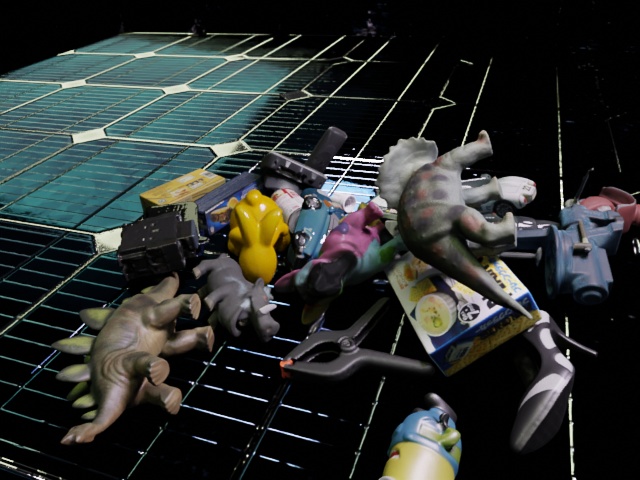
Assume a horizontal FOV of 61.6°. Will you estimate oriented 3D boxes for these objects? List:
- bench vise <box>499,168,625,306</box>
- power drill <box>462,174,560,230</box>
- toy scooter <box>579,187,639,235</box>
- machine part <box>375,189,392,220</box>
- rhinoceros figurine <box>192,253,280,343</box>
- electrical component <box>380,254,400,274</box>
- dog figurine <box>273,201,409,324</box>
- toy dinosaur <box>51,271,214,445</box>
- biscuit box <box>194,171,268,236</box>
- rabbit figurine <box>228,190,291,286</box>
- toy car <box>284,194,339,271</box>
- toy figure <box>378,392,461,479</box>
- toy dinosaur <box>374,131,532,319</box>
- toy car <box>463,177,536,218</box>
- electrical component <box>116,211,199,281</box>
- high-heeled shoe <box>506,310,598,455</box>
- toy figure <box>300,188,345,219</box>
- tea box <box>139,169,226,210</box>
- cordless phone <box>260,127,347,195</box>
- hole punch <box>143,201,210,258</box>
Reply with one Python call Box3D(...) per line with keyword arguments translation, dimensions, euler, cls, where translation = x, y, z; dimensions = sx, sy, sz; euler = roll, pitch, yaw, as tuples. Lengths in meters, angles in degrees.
Box3D(translation=(0.374, 0.007, 0.893), dimensions=(0.241, 0.128, 0.224), euler=(1, 56, 15), cls="bench vise")
Box3D(translation=(0.336, -0.049, 1.062), dimensions=(0.232, 0.085, 0.207), euler=(-6, 39, 1), cls="power drill")
Box3D(translation=(0.558, -0.058, 1.047), dimensions=(0.184, 0.075, 0.135), euler=(-6, 32, -9), cls="toy scooter")
Box3D(translation=(0.162, -0.080, 1.161), dimensions=(0.084, 0.039, 0.139), euler=(2, 30, -1), cls="machine part")
Box3D(translation=(-0.134, 0.097, 0.871), dimensions=(0.112, 0.073, 0.191), euler=(-20, 42, -25), cls="rhinoceros figurine")
Box3D(translation=(0.114, 0.036, 0.992), dimensions=(0.094, 0.021, 0.063), euler=(18, 39, 31), cls="electrical component")
Box3D(translation=(0.030, 0.038, 0.894), dimensions=(0.219, 0.108, 0.191), euler=(-39, 4, -5), cls="dog figurine")
Box3D(translation=(-0.268, 0.137, 0.799), dimensions=(0.199, 0.104, 0.471), euler=(-4, 21, 7), cls="toy dinosaur")
Box3D(translation=(-0.200, -0.084, 1.184), dimensions=(0.063, 0.059, 0.203), euler=(16, 37, 31), cls="biscuit box")
Box3D(translation=(-0.107, 0.001, 0.978), dimensions=(0.122, 0.162, 0.173), euler=(5, 49, -9), cls="rabbit figurine")
Box3D(translation=(-0.002, -0.003, 0.997), dimensions=(0.103, 0.109, 0.162), euler=(16, 43, -3), cls="toy car")
Box3D(translation=(0.112, 0.254, 0.588), dimensions=(0.089, 0.082, 0.180), euler=(10, 32, 25), cls="toy figure")
Box3D(translation=(0.178, -0.036, 0.792), dimensions=(0.192, 0.131, 0.405), euler=(-16, 35, 20), cls="toy dinosaur")
Box3D(translation=(0.279, -0.070, 0.951), dimensions=(0.202, 0.056, 0.073), euler=(-8, 28, 43), cls="toy car")
Box3D(translation=(-0.281, 0.006, 0.942), dimensions=(0.134, 0.058, 0.115), euler=(-14, 37, -6), cls="electrical component")
Box3D(translation=(0.262, 0.170, 0.710), dimensions=(0.145, 0.086, 0.249), euler=(20, 35, 39), cls="high-heeled shoe")
Box3D(translation=(0.009, -0.065, 1.128), dimensions=(0.064, 0.057, 0.155), euler=(-4, 26, -32), cls="toy figure")
Box3D(translation=(-0.300, -0.091, 1.198), dimensions=(0.098, 0.068, 0.169), euler=(24, 42, 38), cls="tea box")
Box3D(translation=(-0.036, -0.182, 1.182), dimensions=(0.146, 0.184, 0.089), euler=(23, 33, -21), cls="cordless phone")
Box3D(translation=(-0.284, -0.001, 1.053), dimensions=(0.142, 0.092, 0.116), euler=(-5, 52, -7), cls="hole punch")
